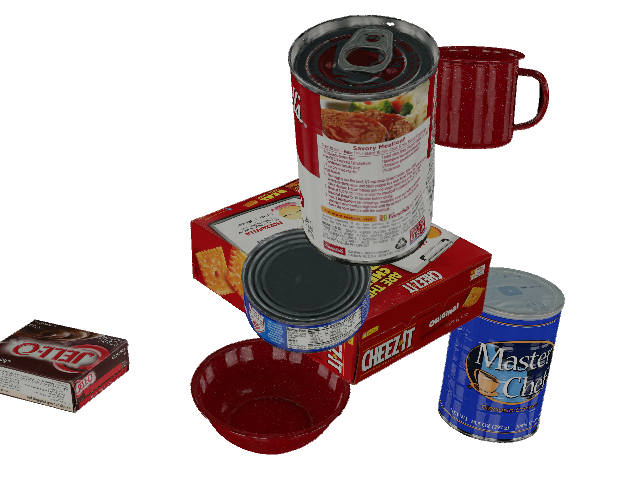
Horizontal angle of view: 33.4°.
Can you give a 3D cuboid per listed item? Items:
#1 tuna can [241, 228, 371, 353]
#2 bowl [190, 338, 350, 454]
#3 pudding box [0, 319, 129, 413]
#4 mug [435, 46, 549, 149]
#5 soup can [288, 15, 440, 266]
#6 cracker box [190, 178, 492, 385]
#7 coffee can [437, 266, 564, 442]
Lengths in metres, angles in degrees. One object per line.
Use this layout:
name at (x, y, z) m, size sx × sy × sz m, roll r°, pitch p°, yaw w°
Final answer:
tuna can at (-0.009, 0.033, 0.710) m, size 0.086 × 0.086 × 0.034 m, roll 0°, pitch -44°, yaw 1°
bowl at (-0.051, 0.168, 1.091) m, size 0.162 × 0.055 × 0.162 m, roll 1°, pitch 31°, yaw -1°
pudding box at (-0.251, 0.117, 1.005) m, size 0.114 × 0.039 × 0.089 m, roll 7°, pitch 22°, yaw 23°
mug at (0.149, -0.130, 0.972) m, size 0.117 × 0.081 × 0.093 m, roll 5°, pitch 18°, yaw 12°
soup can at (0.022, -0.046, 0.510) m, size 0.068 × 0.102 × 0.068 m, roll -2°, pitch 42°, yaw 2°
cracker box at (0.014, 0.024, 0.935) m, size 0.163 × 0.072 × 0.214 m, roll -24°, pitch 39°, yaw -36°
coffee can at (0.175, 0.110, 1.043) m, size 0.103 × 0.140 × 0.103 m, roll 5°, pitch 23°, yaw -2°
